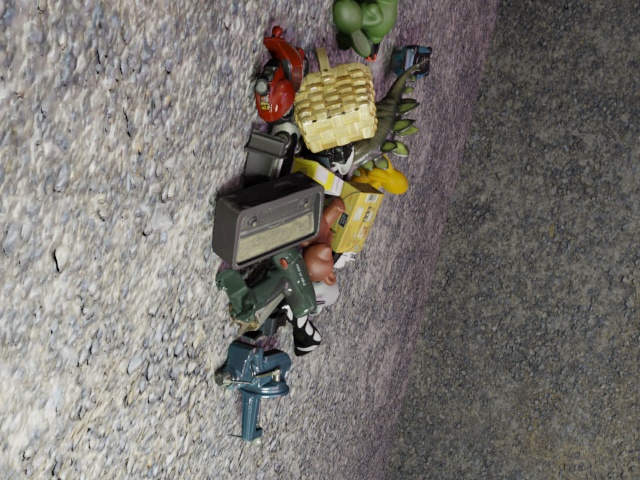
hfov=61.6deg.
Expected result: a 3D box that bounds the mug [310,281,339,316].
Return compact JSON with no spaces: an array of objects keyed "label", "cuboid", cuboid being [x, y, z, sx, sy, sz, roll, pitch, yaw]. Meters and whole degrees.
[{"label":"mug","cuboid":[-0.016,0.152,1.446,0.107,0.081,0.109,-2,117,-53]}]

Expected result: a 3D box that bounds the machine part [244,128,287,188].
[{"label":"machine part","cuboid":[-0.115,-0.142,1.051,0.039,0.084,0.138,-91,-160,-71]}]

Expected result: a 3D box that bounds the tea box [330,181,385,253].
[{"label":"tea box","cuboid":[0.081,-0.056,1.342,0.098,0.068,0.169,1,120,-46]}]

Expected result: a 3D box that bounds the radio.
[{"label":"radio","cuboid":[-0.095,-0.043,1.043,0.229,0.073,0.131,-24,136,-41]}]

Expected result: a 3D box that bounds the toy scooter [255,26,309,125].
[{"label":"toy scooter","cuboid":[-0.078,-0.318,1.018,0.135,0.075,0.184,64,42,-58]}]

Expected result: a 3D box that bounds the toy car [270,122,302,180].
[{"label":"toy car","cuboid":[-0.087,-0.147,1.123,0.073,0.056,0.201,0,106,-70]}]

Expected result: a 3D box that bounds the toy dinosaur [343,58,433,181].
[{"label":"toy dinosaur","cuboid":[0.162,-0.309,1.424,0.471,0.199,0.105,-67,159,-15]}]

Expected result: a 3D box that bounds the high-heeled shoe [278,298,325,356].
[{"label":"high-heeled shoe","cuboid":[-0.071,0.233,1.390,0.145,0.086,0.248,-5,131,-32]}]

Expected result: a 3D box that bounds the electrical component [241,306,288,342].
[{"label":"electrical component","cuboid":[-0.130,0.181,1.193,0.119,0.075,0.047,-20,122,-60]}]

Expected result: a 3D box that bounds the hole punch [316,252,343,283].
[{"label":"hole punch","cuboid":[0.007,0.039,1.431,0.115,0.092,0.142,-60,174,30]}]

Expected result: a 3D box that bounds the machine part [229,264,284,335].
[{"label":"machine part","cuboid":[-0.121,0.116,1.170,0.243,0.079,0.079,-51,147,-45]}]

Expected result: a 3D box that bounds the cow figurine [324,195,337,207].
[{"label":"cow figurine","cuboid":[0.043,-0.077,1.412,0.068,0.098,0.167,85,28,-51]}]

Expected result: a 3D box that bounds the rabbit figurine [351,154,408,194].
[{"label":"rabbit figurine","cuboid":[0.172,-0.188,1.550,0.122,0.173,0.162,-62,158,-20]}]

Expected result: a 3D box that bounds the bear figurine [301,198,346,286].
[{"label":"bear figurine","cuboid":[-0.004,-0.001,1.244,0.132,0.120,0.196,-55,-150,36]}]

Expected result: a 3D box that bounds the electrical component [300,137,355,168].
[{"label":"electrical component","cuboid":[0.018,-0.226,1.244,0.134,0.115,0.058,-60,149,-32]}]

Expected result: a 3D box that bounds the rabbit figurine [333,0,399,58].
[{"label":"rabbit figurine","cuboid":[0.088,-0.525,1.277,0.170,0.121,0.158,-21,132,-41]}]

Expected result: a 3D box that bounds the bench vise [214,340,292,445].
[{"label":"bench vise","cuboid":[-0.147,0.343,1.190,0.223,0.129,0.240,-3,99,-67]}]

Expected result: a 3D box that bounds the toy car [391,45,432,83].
[{"label":"toy car","cuboid":[0.273,-0.550,1.658,0.161,0.103,0.109,-31,130,-46]}]

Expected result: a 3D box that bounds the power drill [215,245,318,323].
[{"label":"power drill","cuboid":[-0.112,0.068,1.103,0.207,0.086,0.232,-20,81,-54]}]
